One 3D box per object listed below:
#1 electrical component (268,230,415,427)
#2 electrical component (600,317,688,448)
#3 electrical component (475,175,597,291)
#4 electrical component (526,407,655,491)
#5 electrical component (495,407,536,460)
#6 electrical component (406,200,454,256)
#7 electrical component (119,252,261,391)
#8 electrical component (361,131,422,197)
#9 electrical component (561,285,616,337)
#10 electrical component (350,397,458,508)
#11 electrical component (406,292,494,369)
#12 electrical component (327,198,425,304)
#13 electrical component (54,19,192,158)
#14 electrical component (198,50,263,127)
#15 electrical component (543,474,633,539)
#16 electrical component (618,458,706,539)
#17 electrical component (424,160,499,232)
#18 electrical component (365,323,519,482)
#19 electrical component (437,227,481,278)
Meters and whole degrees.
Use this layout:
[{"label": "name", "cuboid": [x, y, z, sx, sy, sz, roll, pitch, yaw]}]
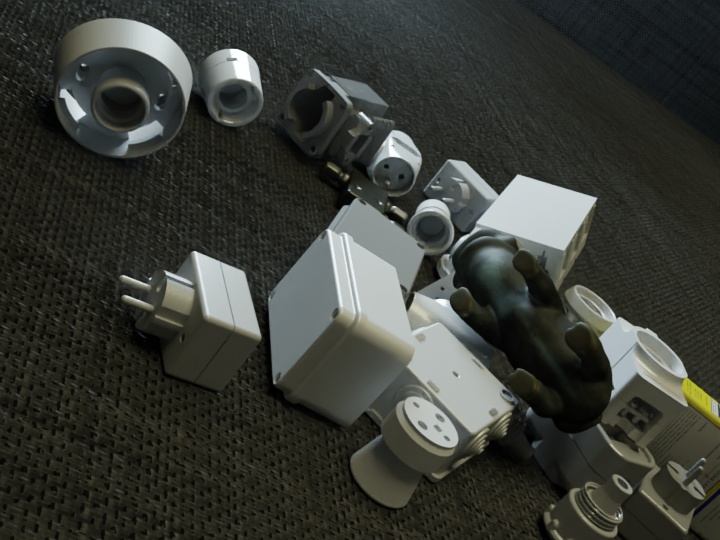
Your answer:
[{"label": "electrical component", "cuboid": [-0.016, 0.035, 0.704, 0.057, 0.078, 0.113, 32, 23, -24]}, {"label": "electrical component", "cuboid": [0.212, 0.082, 0.826, 0.050, 0.055, 0.089, 33, 23, -13]}, {"label": "electrical component", "cuboid": [0.175, -0.033, 1.089, 0.089, 0.061, 0.150, 19, 29, 16]}, {"label": "electrical component", "cuboid": [0.173, 0.132, 0.828, 0.054, 0.059, 0.095, 21, 28, -36]}, {"label": "electrical component", "cuboid": [0.106, 0.114, 0.796, 0.061, 0.035, 0.035, 49, 23, 1]}, {"label": "electrical component", "cuboid": [0.068, -0.044, 1.028, 0.044, 0.044, 0.065, 36, 18, -6]}, {"label": "electrical component", "cuboid": [-0.106, 0.024, 0.630, 0.077, 0.047, 0.065, 24, 27, -31]}, {"label": "electrical component", "cuboid": [0.020, -0.118, 1.091, 0.079, 0.043, 0.077, 33, 23, -14]}, {"label": "electrical component", "cuboid": [0.208, 0.052, 1.035, 0.058, 0.057, 0.078, 13, 34, -46]}, {"label": "electrical component", "cuboid": [0.027, 0.111, 0.655, 0.045, 0.055, 0.045, 32, 23, -16]}, {"label": "electrical component", "cuboid": [0.062, 0.048, 0.834, 0.077, 0.043, 0.079, 36, 26, -9]}, {"label": "electrical component", "cuboid": [0.000, 0.000, 0.821, 0.078, 0.057, 0.113, 37, 23, -4]}, {"label": "electrical component", "cuboid": [-0.170, -0.130, 0.766, 0.099, 0.099, 0.064, 26, 32, -27]}, {"label": "electrical component", "cuboid": [-0.114, -0.161, 0.958, 0.055, 0.055, 0.047, 24, 30, -32]}, {"label": "electrical component", "cuboid": [0.161, 0.167, 0.740, 0.048, 0.062, 0.048, 32, 23, -16]}, {"label": "electrical component", "cuboid": [0.237, 0.173, 0.825, 0.047, 0.076, 0.066, 43, 23, 11]}, {"label": "electrical component", "cuboid": [0.100, -0.078, 1.130, 0.065, 0.047, 0.077, 48, 25, 22]}, {"label": "electrical component", "cuboid": [0.053, 0.087, 0.741, 0.099, 0.048, 0.100, 45, 27, 16]}, {"label": "electrical component", "cuboid": [0.115, 0.003, 0.994, 0.080, 0.051, 0.080, 32, 24, -16]}]
